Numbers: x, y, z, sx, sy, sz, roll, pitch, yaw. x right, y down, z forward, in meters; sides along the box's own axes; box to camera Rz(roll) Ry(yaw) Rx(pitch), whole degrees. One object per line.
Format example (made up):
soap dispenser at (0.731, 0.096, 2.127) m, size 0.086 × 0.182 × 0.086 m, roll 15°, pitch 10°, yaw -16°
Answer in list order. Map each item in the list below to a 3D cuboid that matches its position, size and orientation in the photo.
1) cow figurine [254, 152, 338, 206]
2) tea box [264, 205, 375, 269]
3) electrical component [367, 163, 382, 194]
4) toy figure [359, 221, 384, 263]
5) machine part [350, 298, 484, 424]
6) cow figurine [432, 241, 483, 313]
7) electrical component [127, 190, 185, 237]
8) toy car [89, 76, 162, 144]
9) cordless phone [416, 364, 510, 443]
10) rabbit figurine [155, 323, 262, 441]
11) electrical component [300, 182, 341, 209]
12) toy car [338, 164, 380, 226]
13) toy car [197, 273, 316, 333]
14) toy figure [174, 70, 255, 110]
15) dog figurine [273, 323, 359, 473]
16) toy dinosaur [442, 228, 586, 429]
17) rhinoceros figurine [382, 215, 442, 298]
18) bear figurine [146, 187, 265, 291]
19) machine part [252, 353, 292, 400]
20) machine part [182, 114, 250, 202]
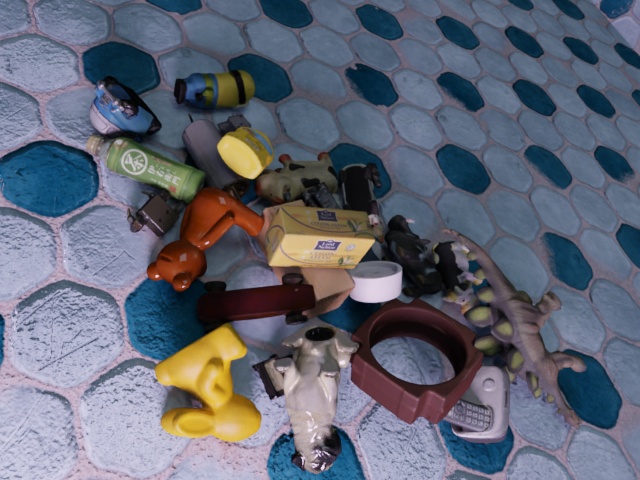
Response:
cow figurine at (-0.049, -0.118, 1.138) m, size 0.195 × 0.085 × 0.127 m, roll -8°, pitch 54°, yaw -31°
tea box at (-0.002, -0.003, 0.944) m, size 0.169 × 0.098 × 0.068 m, roll 3°, pitch 55°, yaw -22°
electrical component at (0.115, -0.147, 1.245) m, size 0.021 × 0.063 × 0.094 m, roll -1°, pitch 56°, yaw -25°
toy figure at (0.105, 0.005, 1.135) m, size 0.058 × 0.064 × 0.154 m, roll 7°, pitch 52°, yaw 13°
machine part at (0.166, 0.210, 0.955) m, size 0.201 × 0.087 × 0.201 m, roll 31°, pitch 45°, yaw 29°
cow figurine at (0.293, 0.079, 1.161) m, size 0.098 × 0.068 × 0.167 m, roll 13°, pitch 52°, yaw -17°
electrical component at (-0.307, -0.050, 0.992) m, size 0.078 × 0.045 × 0.102 m, roll 46°, pitch 46°, yaw -27°
toy car at (-0.390, -0.240, 1.045) m, size 0.103 × 0.161 × 0.109 m, roll -42°, pitch 85°, yaw 4°
cordless phone at (0.251, 0.282, 0.988) m, size 0.184 × 0.088 × 0.146 m, roll 21°, pitch 50°, yaw -2°
rabbit figurine at (-0.159, 0.232, 0.811) m, size 0.162 × 0.122 × 0.173 m, roll -34°, pitch 94°, yaw -36°
electrical component at (0.012, -0.045, 1.073) m, size 0.058 × 0.134 × 0.115 m, roll -30°, pitch 71°, yaw -11°
toy car at (0.083, -0.094, 1.157) m, size 0.074 × 0.056 × 0.202 m, roll -9°, pitch 46°, yaw 4°
toy car at (-0.110, 0.110, 0.928) m, size 0.202 × 0.053 × 0.089 m, roll -6°, pitch 68°, yaw -5°
toy figure at (-0.232, -0.336, 1.204) m, size 0.180 × 0.089 × 0.082 m, roll -5°, pitch 66°, yaw -31°
dog figurine at (-0.001, 0.250, 0.866) m, size 0.121 × 0.190 × 0.172 m, roll 7°, pitch 23°, yaw 25°
toy dinosaur at (0.397, 0.170, 1.091) m, size 0.198 × 0.105 × 0.471 m, roll -22°, pitch 81°, yaw -32°
rhinoceros figurine at (0.197, 0.031, 1.148) m, size 0.112 × 0.073 × 0.190 m, roll -12°, pitch 63°, yaw -30°
bear figurine at (-0.207, 0.009, 0.962) m, size 0.131 × 0.120 × 0.196 m, roll 42°, pitch 65°, yaw -50°
machine part at (-0.040, 0.220, 0.923) m, size 0.139 × 0.039 × 0.084 m, roll -18°, pitch 58°, yaw -32°
machine part at (-0.213, -0.160, 1.092) m, size 0.079 × 0.079 × 0.243 m, roll -19°, pitch 65°, yaw -34°
